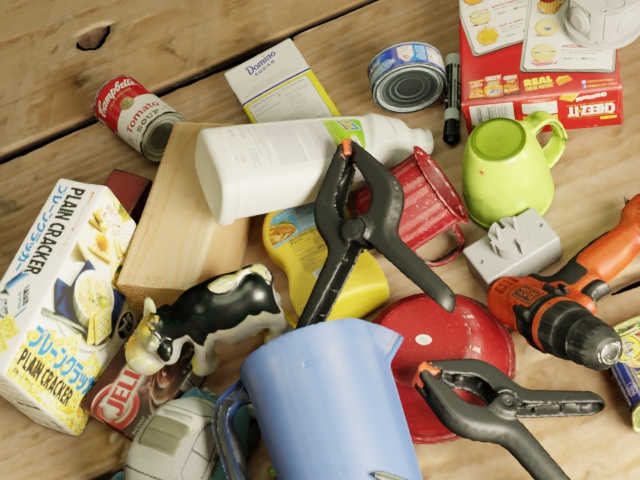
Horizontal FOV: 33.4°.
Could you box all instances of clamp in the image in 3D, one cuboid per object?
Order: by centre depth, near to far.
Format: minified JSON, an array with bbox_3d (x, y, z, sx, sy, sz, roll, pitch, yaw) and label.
[{"bbox_3d":[0.167,0.146,0.931,0.171,0.039,0.120,32,42,12],"label":"clamp"},{"bbox_3d":[0.049,-0.003,1.013,0.165,0.036,0.210,-11,65,27],"label":"clamp"}]

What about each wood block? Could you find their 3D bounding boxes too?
[{"bbox_3d":[-0.132,-0.017,1.146,0.090,0.090,0.206,4,59,20],"label":"wood block"}]

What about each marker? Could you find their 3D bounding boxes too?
[{"bbox_3d":[0.147,-0.156,1.184,0.020,0.020,0.121,-4,57,16],"label":"marker"}]

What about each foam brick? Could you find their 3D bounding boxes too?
[{"bbox_3d":[-0.207,-0.032,1.190,0.053,0.078,0.051,16,63,27],"label":"foam brick"}]

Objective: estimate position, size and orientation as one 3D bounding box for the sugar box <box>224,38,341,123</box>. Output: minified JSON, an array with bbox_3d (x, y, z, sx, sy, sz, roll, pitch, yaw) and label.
[{"bbox_3d":[-0.036,-0.149,1.228,0.093,0.048,0.176,-28,50,-1],"label":"sugar box"}]

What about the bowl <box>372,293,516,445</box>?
[{"bbox_3d":[0.101,0.108,1.007,0.162,0.055,0.162,-9,56,13],"label":"bowl"}]

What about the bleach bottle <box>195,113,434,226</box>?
[{"bbox_3d":[0.004,-0.082,1.105,0.250,0.068,0.102,-9,52,-20],"label":"bleach bottle"}]

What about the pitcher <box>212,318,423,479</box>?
[{"bbox_3d":[0.015,0.203,0.915,0.144,0.149,0.243,-1,61,-34],"label":"pitcher"}]

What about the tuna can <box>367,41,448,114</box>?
[{"bbox_3d":[0.097,-0.178,1.175,0.086,0.086,0.034,-14,57,10],"label":"tuna can"}]

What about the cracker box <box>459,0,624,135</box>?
[{"bbox_3d":[0.236,-0.216,1.161,0.164,0.072,0.213,-5,56,13],"label":"cracker box"}]

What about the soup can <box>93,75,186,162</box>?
[{"bbox_3d":[-0.214,-0.145,1.272,0.068,0.068,0.102,-44,56,-12],"label":"soup can"}]

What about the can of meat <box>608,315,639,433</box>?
[{"bbox_3d":[0.305,0.109,0.935,0.102,0.057,0.084,-21,51,5],"label":"can of meat"}]

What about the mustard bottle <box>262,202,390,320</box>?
[{"bbox_3d":[-0.007,0.002,1.110,0.096,0.058,0.192,-26,54,-2],"label":"mustard bottle"}]

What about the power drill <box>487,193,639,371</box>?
[{"bbox_3d":[0.260,0.036,0.954,0.187,0.057,0.185,-32,22,-10],"label":"power drill"}]

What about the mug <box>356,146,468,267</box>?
[{"bbox_3d":[0.097,-0.025,1.076,0.082,0.093,0.117,-35,96,17],"label":"mug"}]

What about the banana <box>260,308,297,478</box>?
[{"bbox_3d":[-0.033,0.131,1.048,0.069,0.037,0.198,-15,55,7],"label":"banana"}]

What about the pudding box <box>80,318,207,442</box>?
[{"bbox_3d":[-0.175,0.147,1.085,0.090,0.039,0.113,23,67,29],"label":"pudding box"}]

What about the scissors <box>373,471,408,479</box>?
[{"bbox_3d":[0.143,0.215,0.882,0.201,0.016,0.096,36,51,-3],"label":"scissors"}]
